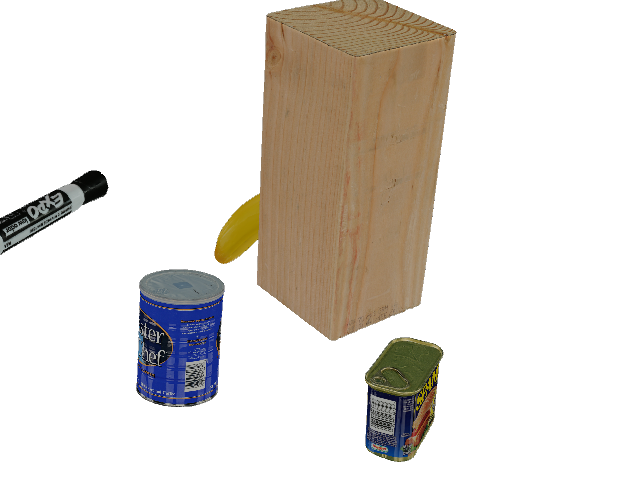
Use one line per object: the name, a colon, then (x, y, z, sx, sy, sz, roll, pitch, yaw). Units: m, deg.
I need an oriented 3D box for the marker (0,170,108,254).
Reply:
marker: (-0.170, -0.017, 0.651, 0.020, 0.020, 0.121, 0, 22, 28)

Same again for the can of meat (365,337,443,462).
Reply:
can of meat: (0.082, 0.159, 1.067, 0.057, 0.084, 0.102, 12, 27, 20)

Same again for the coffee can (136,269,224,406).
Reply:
coffee can: (-0.172, 0.118, 1.307, 0.103, 0.140, 0.103, 5, 18, -2)

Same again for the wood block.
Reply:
wood block: (0.020, -0.050, 0.728, 0.090, 0.206, 0.091, -19, 37, -34)

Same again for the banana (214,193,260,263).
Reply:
banana: (-0.033, -0.024, 1.058, 0.198, 0.069, 0.037, -13, 21, 26)
